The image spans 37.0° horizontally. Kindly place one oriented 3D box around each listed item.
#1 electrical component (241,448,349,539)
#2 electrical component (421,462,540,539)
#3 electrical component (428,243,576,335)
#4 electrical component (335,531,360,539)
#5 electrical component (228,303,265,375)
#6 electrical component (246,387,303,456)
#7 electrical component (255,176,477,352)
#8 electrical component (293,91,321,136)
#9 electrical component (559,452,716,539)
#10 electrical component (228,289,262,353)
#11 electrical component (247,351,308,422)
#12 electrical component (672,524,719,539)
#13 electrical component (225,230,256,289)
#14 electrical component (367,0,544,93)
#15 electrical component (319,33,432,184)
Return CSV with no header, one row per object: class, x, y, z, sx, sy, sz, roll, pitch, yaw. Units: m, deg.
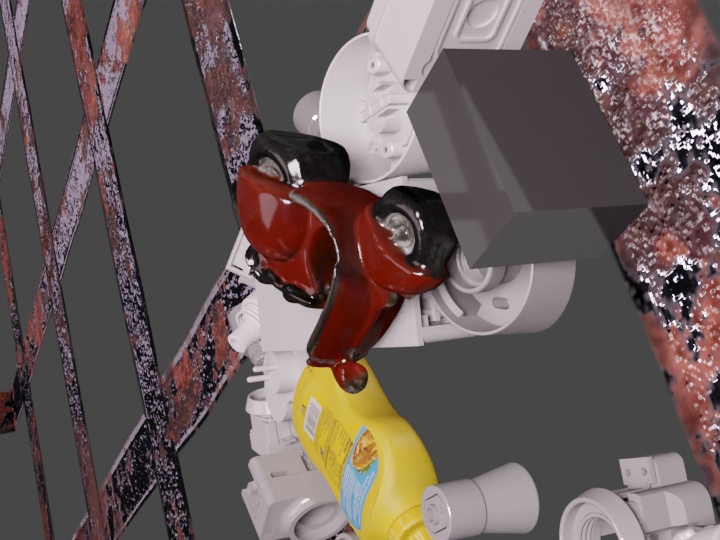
electrical component,-0.042,0.181,0.866,0.055,0.089,0.050,58,143,42
electrical component,0.071,0.145,0.660,0.044,0.065,0.044,16,108,62
electrical component,0.084,-0.009,0.636,0.099,0.064,0.099,10,104,49
electrical component,0.012,0.222,0.813,0.055,0.047,0.055,18,111,62
electrical component,-0.097,0.064,1.013,0.078,0.040,0.040,66,148,34
electrical component,-0.078,0.139,0.985,0.066,0.048,0.055,17,117,62
electrical component,0.000,0.000,0.755,0.186,0.060,0.105,-8,87,53
electrical component,-0.022,-0.109,0.832,0.078,0.040,0.040,50,138,49
electrical component,0.137,0.134,0.534,0.058,0.057,0.078,-26,71,62
electrical component,-0.076,0.039,0.840,0.043,0.062,0.043,29,144,24
electrical component,-0.057,0.083,0.899,0.138,0.074,0.052,-57,45,51
electrical component,0.172,0.133,0.480,0.062,0.048,0.048,-41,58,50
electrical component,-0.062,-0.005,0.875,0.064,0.081,0.042,-25,43,61
electrical component,0.059,-0.164,0.619,0.057,0.078,0.113,62,146,33
electrical component,0.021,-0.108,0.718,0.099,0.064,0.099,19,112,62
